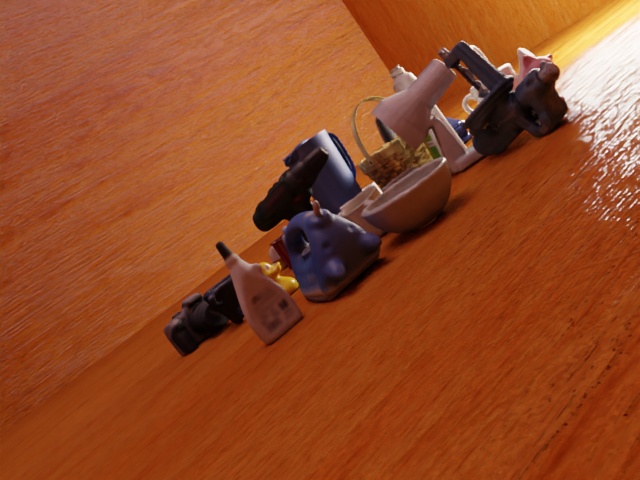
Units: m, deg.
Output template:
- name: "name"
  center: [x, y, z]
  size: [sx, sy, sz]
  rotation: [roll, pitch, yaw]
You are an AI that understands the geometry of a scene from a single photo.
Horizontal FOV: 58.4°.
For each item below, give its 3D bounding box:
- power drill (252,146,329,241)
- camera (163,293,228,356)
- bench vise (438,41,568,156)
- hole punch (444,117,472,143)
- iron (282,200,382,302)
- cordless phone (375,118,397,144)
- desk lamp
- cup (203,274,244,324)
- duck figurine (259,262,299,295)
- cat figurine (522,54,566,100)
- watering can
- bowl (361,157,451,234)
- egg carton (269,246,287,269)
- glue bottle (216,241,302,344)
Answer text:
- name: "power drill"
  center: [-0.025, -0.062, 1.253]
  size: [0.229, 0.208, 0.076]
  rotation: [-33, 8, 17]
- name: "camera"
  center: [-0.273, 0.177, 1.291]
  size: [0.143, 0.101, 0.136]
  rotation: [-40, 8, -30]
- name: "bench vise"
  center: [0.313, -0.273, 0.998]
  size: [0.207, 0.220, 0.122]
  rotation: [-29, 10, 41]
- name: "hole punch"
  center: [0.324, -0.274, 1.483]
  size: [0.109, 0.091, 0.101]
  rotation: [-38, 8, -18]
- name: "iron"
  center: [-0.011, 0.016, 0.949]
  size: [0.119, 0.141, 0.257]
  rotation: [-39, 8, -24]
- name: "cordless phone"
  center: [0.199, -0.269, 1.657]
  size: [0.094, 0.185, 0.148]
  rotation: [-31, 9, 32]
- name: "desk lamp"
  center: [0.238, -0.239, 1.157]
  size: [0.203, 0.213, 0.118]
  rotation: [-34, 7, 11]
- name: "cup"
  center: [-0.189, 0.133, 1.209]
  size: [0.091, 0.095, 0.118]
  rotation: [-33, 7, 17]
- name: "duck figurine"
  center: [-0.107, 0.088, 1.149]
  size: [0.104, 0.086, 0.077]
  rotation: [-36, 7, 0]
- name: "cat figurine"
  center: [0.420, -0.306, 1.132]
  size: [0.127, 0.118, 0.067]
  rotation: [-34, 8, 14]
- name: "watering can"
  center: [0.385, -0.346, 1.248]
  size: [0.172, 0.194, 0.101]
  rotation: [-34, 8, 15]
- name: "bowl"
  center: [0.154, -0.060, 0.942]
  size: [0.167, 0.075, 0.167]
  rotation: [-35, 7, 5]
- name: "egg carton"
  center: [-0.066, 0.012, 1.532]
  size: [0.150, 0.069, 0.107]
  rotation: [-33, 8, 19]
- name: "glue bottle"
  center: [-0.104, 0.072, 0.885]
  size: [0.078, 0.173, 0.037]
  rotation: [-38, 8, -21]
